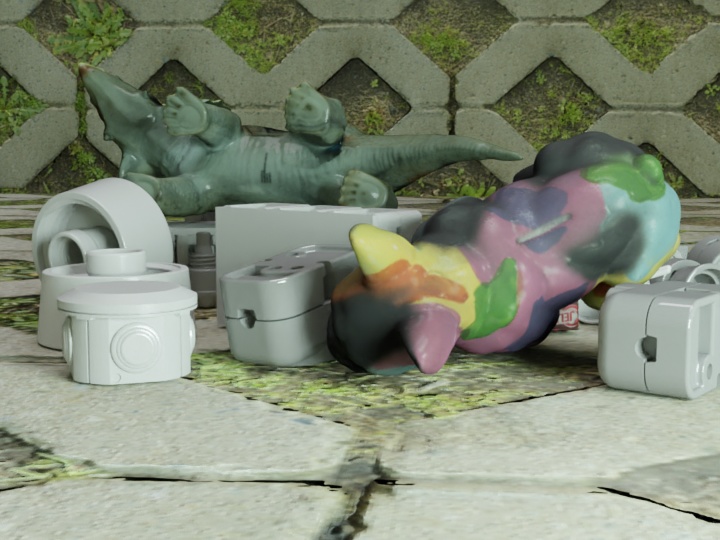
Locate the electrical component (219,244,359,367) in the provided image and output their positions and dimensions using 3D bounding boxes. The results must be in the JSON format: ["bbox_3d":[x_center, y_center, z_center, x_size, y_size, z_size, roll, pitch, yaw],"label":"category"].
[{"bbox_3d":[-0.037,0.023,0.665,0.054,0.059,0.095,2,16,37],"label":"electrical component"}]

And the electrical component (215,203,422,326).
[{"bbox_3d":[-0.029,0.000,0.764,0.150,0.089,0.062,6,9,40],"label":"electrical component"}]

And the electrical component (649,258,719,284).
[{"bbox_3d":[0.258,0.014,0.843,0.045,0.045,0.055,-2,6,-15],"label":"electrical component"}]

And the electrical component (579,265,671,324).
[{"bbox_3d":[0.202,0.009,0.836,0.079,0.044,0.077,-17,1,19],"label":"electrical component"}]

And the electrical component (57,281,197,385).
[{"bbox_3d":[-0.136,0.035,0.631,0.080,0.051,0.080,0,7,0],"label":"electrical component"}]

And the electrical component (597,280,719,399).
[{"bbox_3d":[0.175,0.037,0.609,0.059,0.053,0.095,5,8,37],"label":"electrical component"}]

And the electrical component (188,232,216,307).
[{"bbox_3d":[-0.130,-0.001,0.893,0.035,0.061,0.035,0,7,0],"label":"electrical component"}]

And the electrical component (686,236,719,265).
[{"bbox_3d":[0.315,0.001,0.925,0.055,0.055,0.047,0,10,-4],"label":"electrical component"}]

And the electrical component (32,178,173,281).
[{"bbox_3d":[-0.206,-0.014,0.835,0.108,0.108,0.060,4,13,30],"label":"electrical component"}]

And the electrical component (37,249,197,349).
[{"bbox_3d":[-0.168,0.017,0.743,0.108,0.060,0.108,0,6,0],"label":"electrical component"}]

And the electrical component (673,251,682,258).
[{"bbox_3d":[0.298,-0.011,1.087,0.044,0.044,0.065,-1,11,-8],"label":"electrical component"}]

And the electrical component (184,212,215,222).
[{"bbox_3d":[-0.119,-0.047,1.089,0.109,0.108,0.056,-4,5,-32],"label":"electrical component"}]

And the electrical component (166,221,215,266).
[{"bbox_3d":[-0.140,-0.011,0.979,0.150,0.061,0.089,-1,7,-6],"label":"electrical component"}]
